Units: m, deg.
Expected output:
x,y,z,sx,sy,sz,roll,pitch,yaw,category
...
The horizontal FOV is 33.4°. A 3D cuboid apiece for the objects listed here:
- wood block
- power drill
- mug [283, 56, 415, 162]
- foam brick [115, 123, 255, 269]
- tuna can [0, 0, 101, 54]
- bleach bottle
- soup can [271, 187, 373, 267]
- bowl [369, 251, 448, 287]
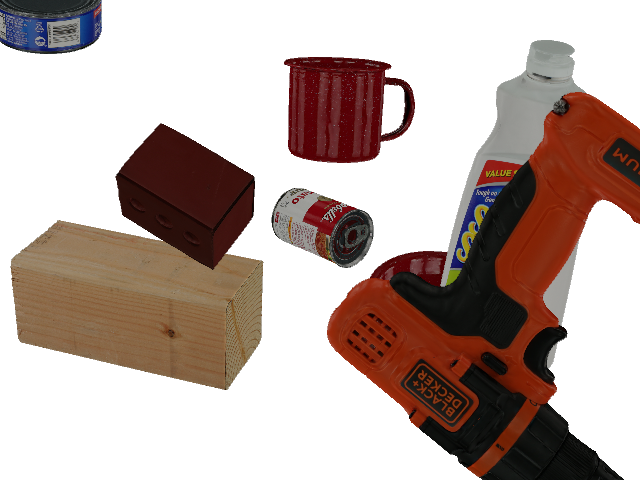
x,y,z,sx,sy,sz,roll,pitch,yaw,category
-0.165,0.056,0.969,0.206,0.091,0.090,11,30,15,wood block
0.121,0.037,0.528,0.184,0.188,0.057,38,12,5,power drill
0.025,-0.115,0.933,0.117,0.081,0.093,-1,16,-12,mug
-0.088,-0.029,0.705,0.078,0.051,0.053,30,-27,12,foam brick
-0.212,-0.177,0.827,0.086,0.034,0.086,5,35,-4,tuna can
0.140,-0.023,0.768,0.067,0.251,0.103,-21,38,-35,bleach bottle
0.002,-0.016,1.221,0.068,0.068,0.102,0,17,-46,soup can
0.119,0.078,1.010,0.162,0.055,0.162,6,34,-4,bowl
